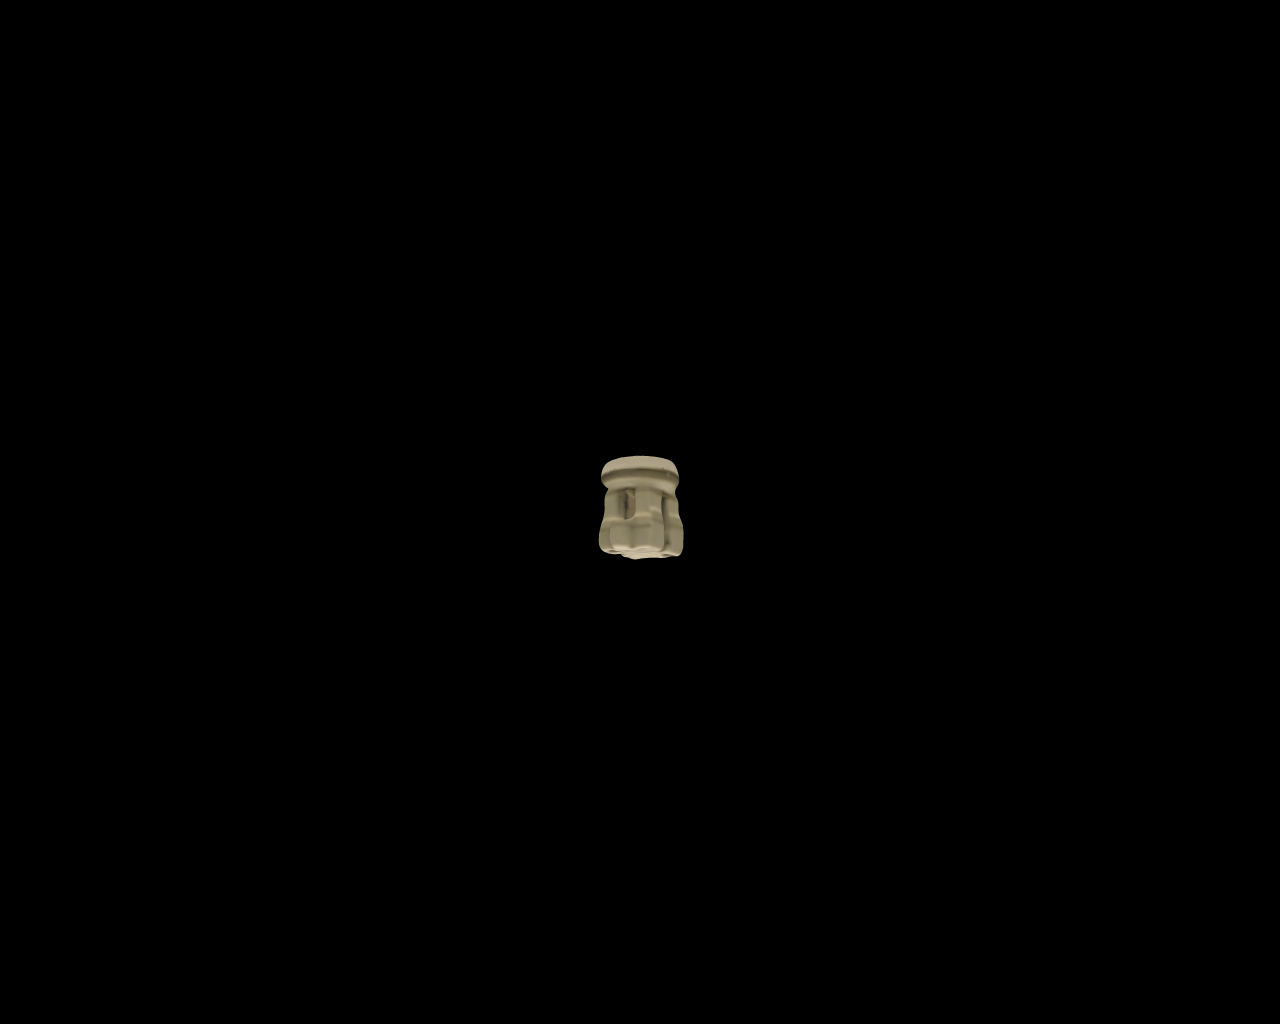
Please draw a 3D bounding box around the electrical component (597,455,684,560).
[{"bbox_3d":[0.001,-0.003,0.650,0.048,0.055,0.066,-6,-13,27],"label":"electrical component"}]
